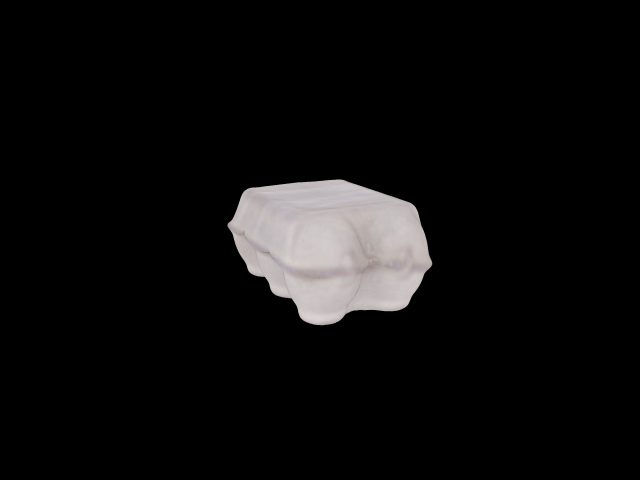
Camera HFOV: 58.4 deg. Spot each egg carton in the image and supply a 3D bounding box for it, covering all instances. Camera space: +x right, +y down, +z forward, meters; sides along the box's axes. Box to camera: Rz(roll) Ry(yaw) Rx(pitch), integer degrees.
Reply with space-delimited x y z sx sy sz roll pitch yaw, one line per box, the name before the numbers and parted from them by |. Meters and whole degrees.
egg carton | 0.004 0.001 0.400 0.107 0.069 0.150 -8 18 -26
